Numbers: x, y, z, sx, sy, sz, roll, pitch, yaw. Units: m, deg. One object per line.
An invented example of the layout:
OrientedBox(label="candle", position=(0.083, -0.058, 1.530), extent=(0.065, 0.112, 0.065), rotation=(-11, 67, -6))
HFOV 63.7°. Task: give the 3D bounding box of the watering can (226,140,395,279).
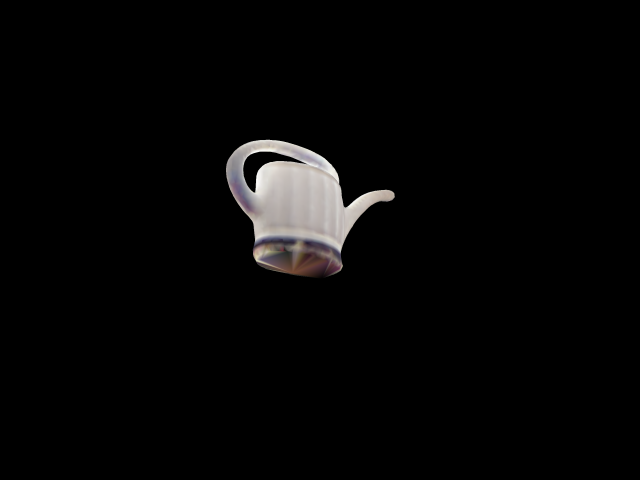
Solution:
OrientedBox(label="watering can", position=(0.003, -0.043, 0.850), extent=(0.346, 0.228, 0.102), rotation=(15, -28, -32))
